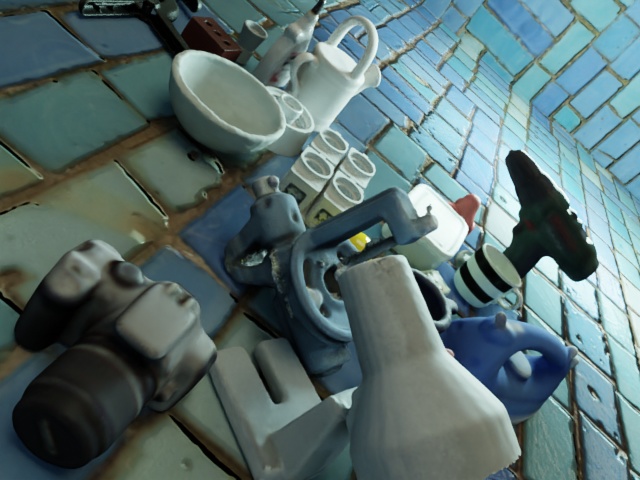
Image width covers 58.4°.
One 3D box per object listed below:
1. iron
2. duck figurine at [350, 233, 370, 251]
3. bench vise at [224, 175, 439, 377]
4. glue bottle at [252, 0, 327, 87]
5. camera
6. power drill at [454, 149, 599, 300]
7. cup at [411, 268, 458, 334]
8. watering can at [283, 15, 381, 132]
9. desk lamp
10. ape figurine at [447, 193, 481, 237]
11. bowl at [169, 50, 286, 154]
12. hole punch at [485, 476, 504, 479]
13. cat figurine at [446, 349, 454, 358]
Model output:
[{"bbox_3d":[0.255,0.159,0.740,0.259,0.141,0.118,20,39,-32],"label":"iron"},{"bbox_3d":[0.025,0.021,0.702,0.105,0.086,0.077,35,33,-12],"label":"duck figurine"},{"bbox_3d":[0.000,0.006,0.567,0.207,0.219,0.122,45,32,4],"label":"bench vise"},{"bbox_3d":[-0.043,-0.329,0.951,0.037,0.173,0.078,48,33,8],"label":"glue bottle"},{"bbox_3d":[-0.160,0.081,0.418,0.143,0.100,0.137,41,32,-4],"label":"camera"},{"bbox_3d":[0.326,-0.003,0.941,0.229,0.208,0.076,47,32,6],"label":"power drill"},{"bbox_3d":[0.104,0.095,0.693,0.118,0.094,0.091,13,43,-39],"label":"cup"},{"bbox_3d":[0.029,-0.284,0.958,0.101,0.193,0.173,48,33,9],"label":"watering can"},{"bbox_3d":[0.026,0.125,0.464,0.118,0.213,0.203,-3,54,-49],"label":"desk lamp"},{"bbox_3d":[0.249,-0.045,1.014,0.078,0.092,0.076,43,32,0],"label":"ape figurine"},{"bbox_3d":[-0.133,-0.170,0.762,0.168,0.074,0.167,28,35,-22],"label":"bowl"},{"bbox_3d":[0.191,0.284,0.572,0.109,0.091,0.101,27,36,-24],"label":"hole punch"},{"bbox_3d":[0.100,0.161,0.592,0.127,0.117,0.067,52,33,14],"label":"cat figurine"}]
